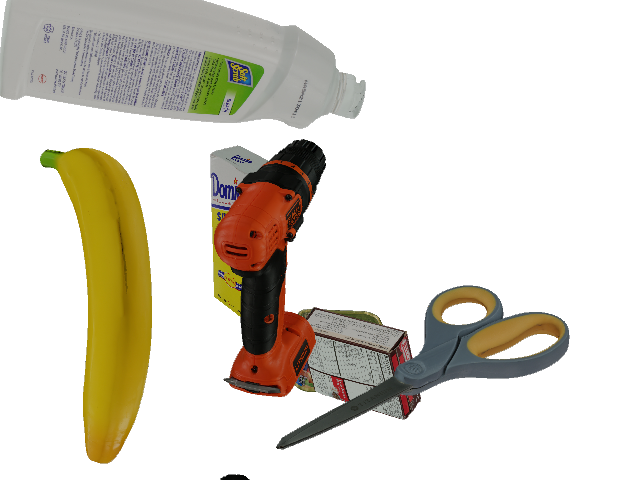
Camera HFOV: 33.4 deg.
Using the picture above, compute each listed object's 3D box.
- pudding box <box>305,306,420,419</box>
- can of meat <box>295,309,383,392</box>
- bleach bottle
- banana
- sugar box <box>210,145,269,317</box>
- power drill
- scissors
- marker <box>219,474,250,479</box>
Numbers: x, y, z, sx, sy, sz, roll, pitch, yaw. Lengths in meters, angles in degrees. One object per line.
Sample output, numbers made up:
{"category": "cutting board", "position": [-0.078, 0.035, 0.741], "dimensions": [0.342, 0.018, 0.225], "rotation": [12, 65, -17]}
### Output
{"category": "pudding box", "position": [0.038, 0.120, 1.050], "dimensions": [0.114, 0.090, 0.039], "rotation": [11, 40, 32]}
{"category": "can of meat", "position": [0.018, 0.133, 1.276], "dimensions": [0.102, 0.084, 0.057], "rotation": [3, 25, -15]}
{"category": "bleach bottle", "position": [-0.094, -0.123, 0.756], "dimensions": [0.250, 0.068, 0.103], "rotation": [12, -40, -12]}
{"category": "banana", "position": [-0.123, 0.024, 0.613], "dimensions": [0.037, 0.198, 0.070], "rotation": [2, -24, -35]}
{"category": "sugar box", "position": [-0.080, -0.005, 1.156], "dimensions": [0.048, 0.176, 0.093], "rotation": [-17, 28, -31]}
{"category": "power drill", "position": [-0.037, 0.023, 0.912], "dimensions": [0.057, 0.188, 0.184], "rotation": [8, 30, 17]}
{"category": "scissors", "position": [0.051, 0.068, 0.628], "dimensions": [0.201, 0.016, 0.096], "rotation": [-12, 31, -20]}
{"category": "marker", "position": [-0.050, 0.131, 0.415], "dimensions": [0.020, 0.020, 0.121], "rotation": [0, 24, 16]}
